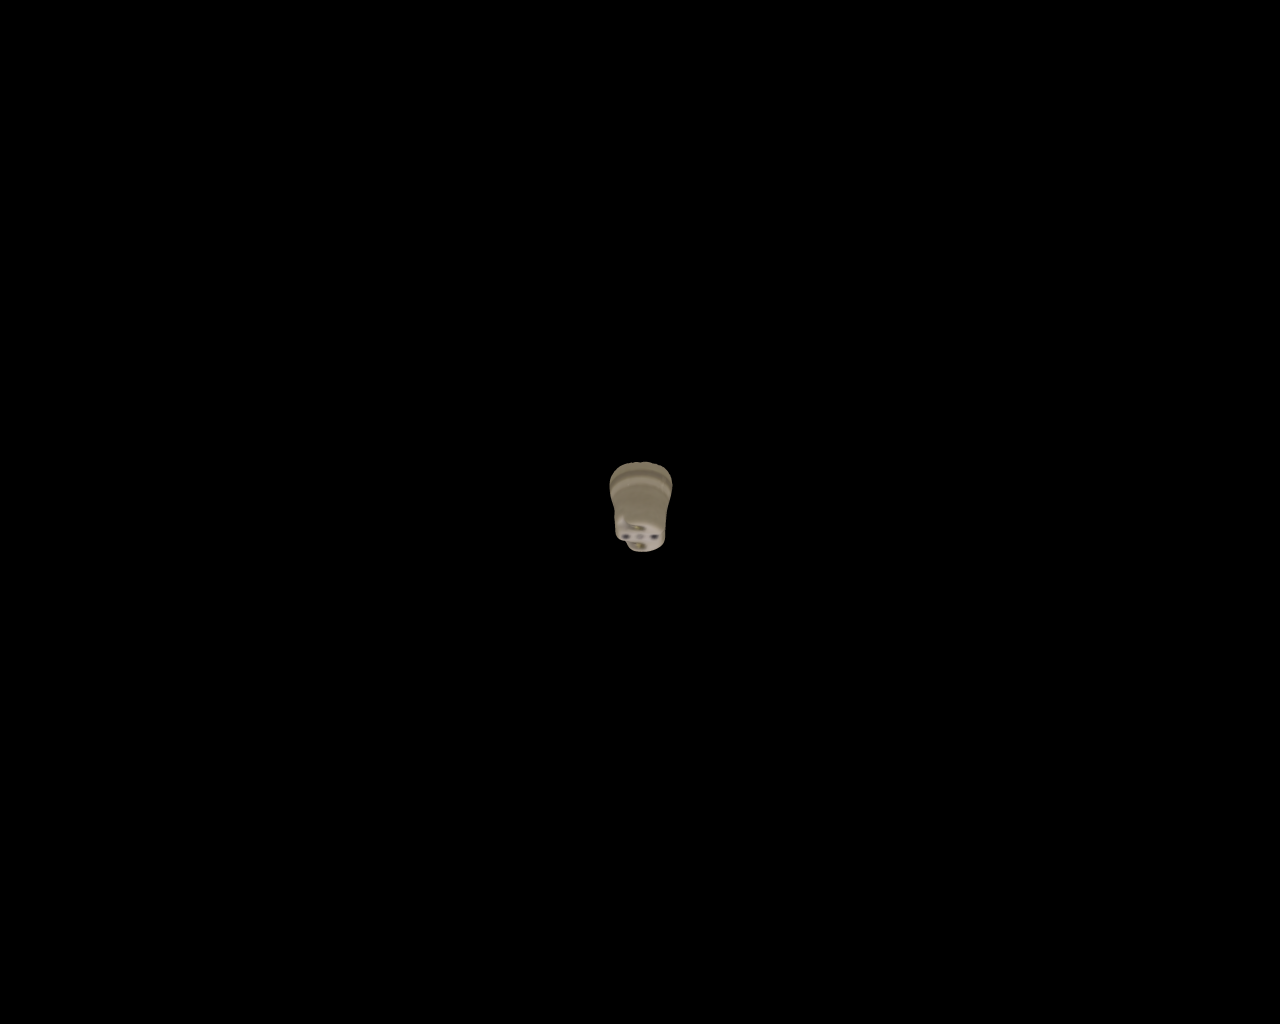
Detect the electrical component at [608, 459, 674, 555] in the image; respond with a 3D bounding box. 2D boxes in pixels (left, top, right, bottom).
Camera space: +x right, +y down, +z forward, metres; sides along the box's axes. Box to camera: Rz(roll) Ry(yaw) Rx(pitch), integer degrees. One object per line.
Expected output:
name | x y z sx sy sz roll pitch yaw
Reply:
electrical component | 0.001 -0.003 0.650 0.040 0.046 0.040 0 -37 0
